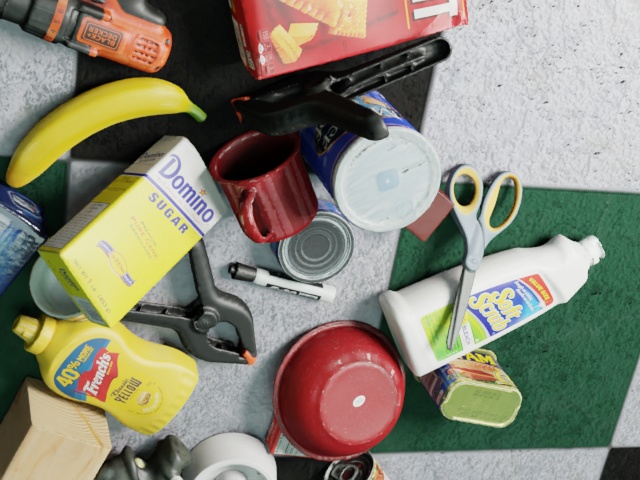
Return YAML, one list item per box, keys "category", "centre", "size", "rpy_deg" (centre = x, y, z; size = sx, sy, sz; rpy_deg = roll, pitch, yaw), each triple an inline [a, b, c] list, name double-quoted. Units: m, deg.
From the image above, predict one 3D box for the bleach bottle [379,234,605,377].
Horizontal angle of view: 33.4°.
- category: "bleach bottle"
  centre: [0.197, 0.054, 1.182]
  size: [0.250, 0.068, 0.102]
  rpy_deg: [-25, 119, -6]

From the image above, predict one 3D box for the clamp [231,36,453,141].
- category: "clamp"
  centre: [0.004, -0.125, 0.972]
  size: [0.210, 0.164, 0.036]
  rpy_deg: [-8, 120, 28]

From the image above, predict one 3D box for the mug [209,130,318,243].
- category: "mug"
  centre: [-0.052, -0.044, 1.029]
  size: [0.093, 0.117, 0.081]
  rpy_deg: [-9, 127, 18]

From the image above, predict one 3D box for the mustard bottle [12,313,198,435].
- category: "mustard bottle"
  centre: [-0.226, 0.125, 1.090]
  size: [0.191, 0.058, 0.096]
  rpy_deg: [32, 110, -27]

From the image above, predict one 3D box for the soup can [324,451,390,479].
- category: "soup can"
  centre: [0.059, 0.303, 1.260]
  size: [0.068, 0.068, 0.102]
  rpy_deg: [-35, 121, 2]

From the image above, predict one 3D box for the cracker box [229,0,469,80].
- category: "cracker box"
  centre: [0.020, -0.252, 0.968]
  size: [0.213, 0.072, 0.164]
  rpy_deg: [-16, 120, -9]

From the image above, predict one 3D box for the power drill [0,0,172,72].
- category: "power drill"
  centre: [-0.190, -0.252, 0.915]
  size: [0.184, 0.057, 0.188]
  rpy_deg: [17, 113, -27]

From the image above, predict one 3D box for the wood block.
- category: "wood block"
  centre: [-0.308, 0.260, 1.115]
  size: [0.090, 0.091, 0.206]
  rpy_deg: [24, 106, -27]

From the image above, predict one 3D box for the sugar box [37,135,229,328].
- category: "sugar box"
  centre: [-0.169, -0.011, 0.997]
  size: [0.176, 0.048, 0.093]
  rpy_deg: [-47, 125, -28]

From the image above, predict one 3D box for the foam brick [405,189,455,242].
- category: "foam brick"
  centre: [0.089, -0.047, 1.104]
  size: [0.078, 0.051, 0.053]
  rpy_deg: [36, 101, -28]

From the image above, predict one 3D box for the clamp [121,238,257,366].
- category: "clamp"
  centre: [-0.120, 0.067, 1.106]
  size: [0.171, 0.039, 0.120]
  rpy_deg: [34, 108, -33]

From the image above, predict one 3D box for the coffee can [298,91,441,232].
- category: "coffee can"
  centre: [0.043, -0.082, 1.020]
  size: [0.102, 0.140, 0.103]
  rpy_deg: [-7, 117, -14]

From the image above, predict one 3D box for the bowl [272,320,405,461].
- category: "bowl"
  centre: [0.032, 0.172, 1.167]
  size: [0.161, 0.055, 0.162]
  rpy_deg: [-3, 98, -22]

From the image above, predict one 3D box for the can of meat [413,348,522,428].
- category: "can of meat"
  centre: [0.169, 0.165, 1.215]
  size: [0.102, 0.084, 0.057]
  rpy_deg: [12, 111, -22]

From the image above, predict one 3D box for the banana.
- category: "banana"
  centre: [-0.205, -0.108, 0.992]
  size: [0.197, 0.037, 0.069]
  rpy_deg: [-20, 118, -7]

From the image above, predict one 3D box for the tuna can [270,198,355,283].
- category: "tuna can"
  centre: [-0.007, 0.001, 1.108]
  size: [0.086, 0.034, 0.086]
  rpy_deg: [-7, 117, -13]

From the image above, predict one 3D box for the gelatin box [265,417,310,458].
- category: "gelatin box"
  centre: [-0.010, 0.210, 1.215]
  size: [0.089, 0.030, 0.073]
  rpy_deg: [11, 113, -22]

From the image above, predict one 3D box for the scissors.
- category: "scissors"
  centre: [0.148, 0.007, 1.129]
  size: [0.096, 0.016, 0.201]
  rpy_deg: [32, 80, -15]

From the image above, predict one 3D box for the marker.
- category: "marker"
  centre: [-0.040, 0.045, 1.128]
  size: [0.121, 0.020, 0.020]
  rpy_deg: [15, 110, -23]
